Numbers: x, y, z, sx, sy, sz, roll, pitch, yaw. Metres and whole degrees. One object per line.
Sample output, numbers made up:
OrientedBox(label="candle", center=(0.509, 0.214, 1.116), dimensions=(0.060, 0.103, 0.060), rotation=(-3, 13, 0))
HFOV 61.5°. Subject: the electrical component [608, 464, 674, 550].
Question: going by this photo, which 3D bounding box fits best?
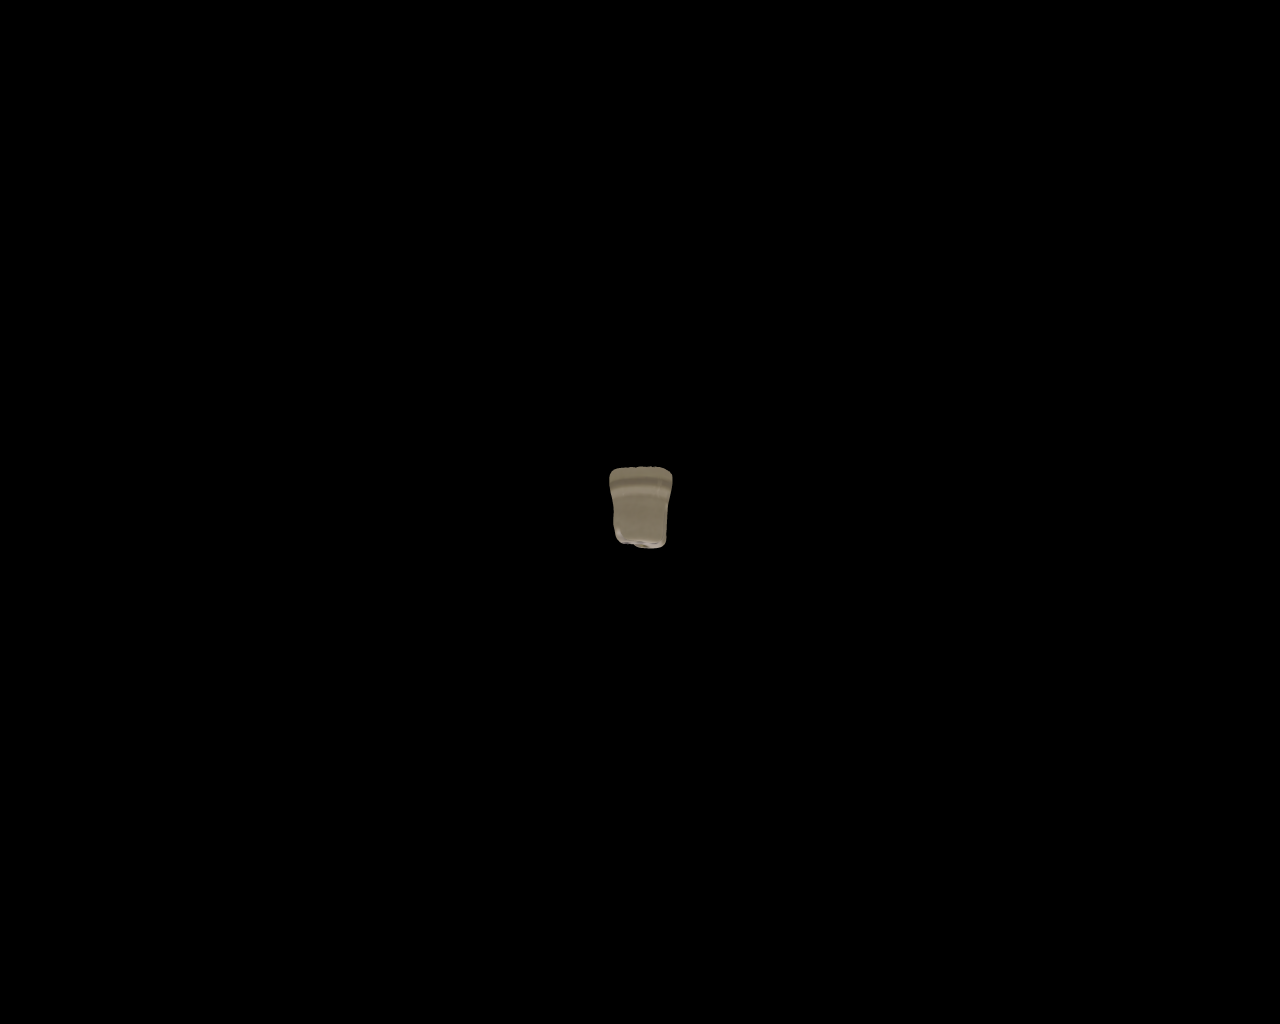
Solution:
OrientedBox(label="electrical component", center=(0.001, -0.003, 0.650), dimensions=(0.040, 0.046, 0.040), rotation=(0, -11, 0))
